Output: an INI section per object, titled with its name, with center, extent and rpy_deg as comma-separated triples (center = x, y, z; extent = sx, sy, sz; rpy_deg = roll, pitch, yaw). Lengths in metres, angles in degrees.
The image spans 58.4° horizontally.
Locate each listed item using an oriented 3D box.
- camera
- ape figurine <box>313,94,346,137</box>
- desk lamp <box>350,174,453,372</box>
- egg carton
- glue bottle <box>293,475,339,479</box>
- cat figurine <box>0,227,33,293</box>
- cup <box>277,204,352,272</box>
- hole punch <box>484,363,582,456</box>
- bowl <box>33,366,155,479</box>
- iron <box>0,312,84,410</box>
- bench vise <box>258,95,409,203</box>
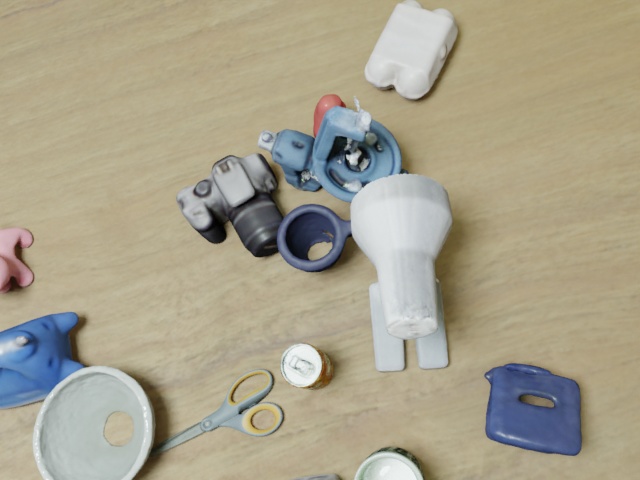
[camera]
center = -0.115, -0.040, 0.815
extent = 0.143, 0.101, 0.136
rpy_deg = -31, 72, 0
[ape figurine]
center = 0.020, -0.180, 0.837
extent = 0.076, 0.092, 0.077
rpy_deg = -34, 72, -1
[desk lamp]
center = 0.106, 0.049, 0.694
extent = 0.118, 0.214, 0.203
rpy_deg = -6, 73, 8
[egg carton]
center = 0.138, -0.285, 0.860
extent = 0.107, 0.069, 0.150
rpy_deg = 22, 79, 15
[glue bottle]
center = -0.022, 0.303, 0.664
extent = 0.078, 0.173, 0.037
rpy_deg = -9, 73, 7
[cat figurine]
center = -0.486, 0.031, 0.846
extent = 0.067, 0.118, 0.128
rpy_deg = -16, 72, 5
[cup]
center = 0.007, 0.003, 0.786
extent = 0.117, 0.095, 0.091
rpy_deg = -16, 72, 5
[hole punch]
center = 0.254, 0.202, 0.691
extent = 0.108, 0.091, 0.101
rpy_deg = 8, 76, 12
[bowl]
center = -0.290, 0.258, 0.772
extent = 0.167, 0.075, 0.167
rpy_deg = -2, 74, 9
[iron]
center = -0.467, 0.176, 0.789
extent = 0.258, 0.141, 0.118
rpy_deg = -18, 72, 4
[bench vise]
center = 0.011, -0.111, 0.752
extent = 0.207, 0.220, 0.121
rpy_deg = -3, 74, 9
